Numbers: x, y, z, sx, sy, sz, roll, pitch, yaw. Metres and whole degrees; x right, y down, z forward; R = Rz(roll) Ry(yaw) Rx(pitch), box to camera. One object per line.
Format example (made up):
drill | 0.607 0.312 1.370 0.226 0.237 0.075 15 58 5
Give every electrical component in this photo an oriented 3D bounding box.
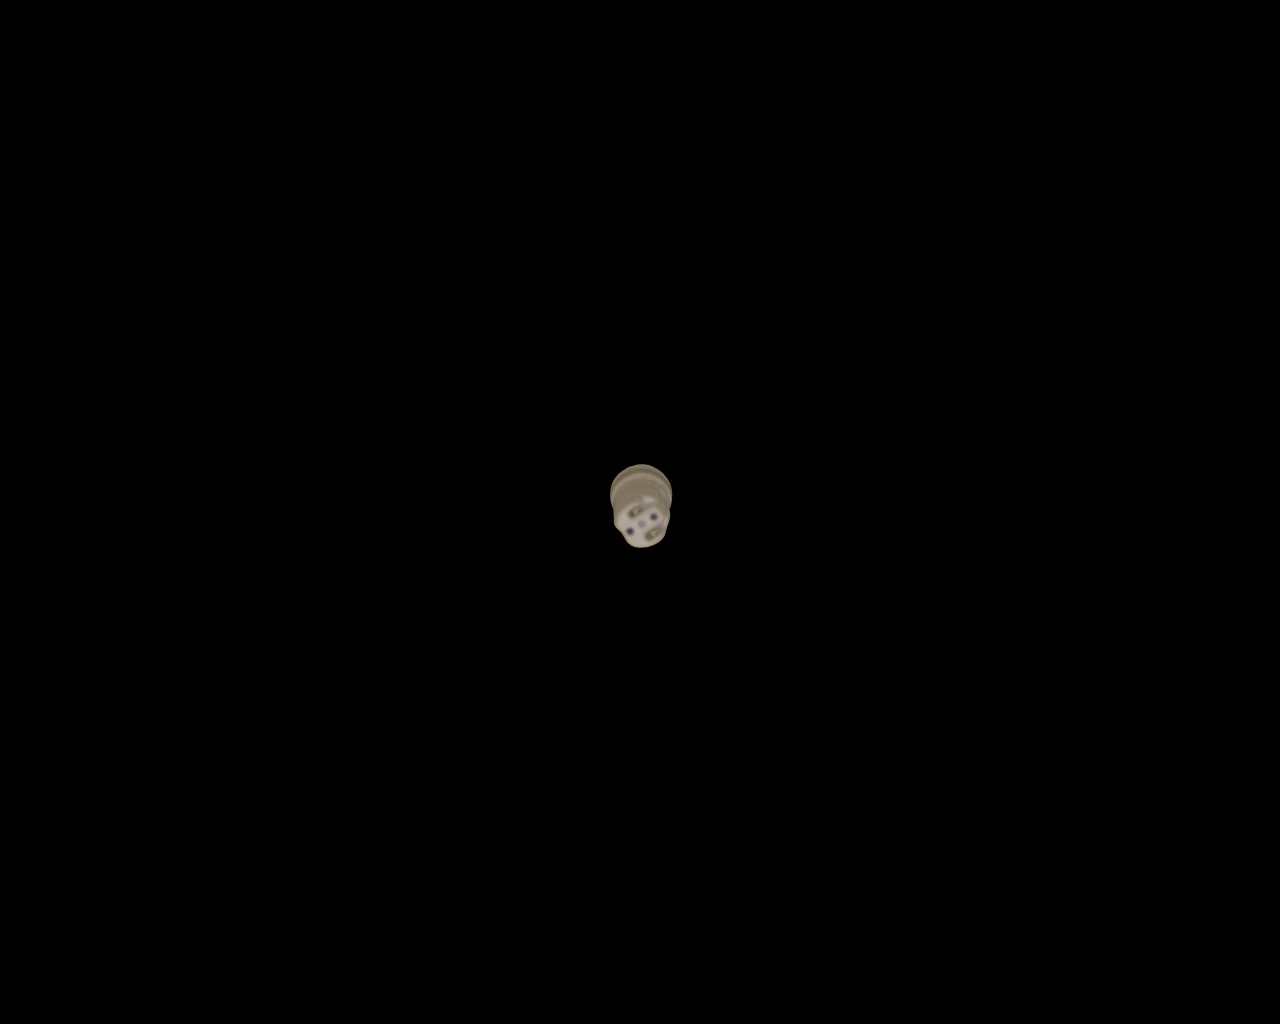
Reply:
electrical component | 0.001 -0.003 0.650 0.040 0.040 0.046 0 27 0
